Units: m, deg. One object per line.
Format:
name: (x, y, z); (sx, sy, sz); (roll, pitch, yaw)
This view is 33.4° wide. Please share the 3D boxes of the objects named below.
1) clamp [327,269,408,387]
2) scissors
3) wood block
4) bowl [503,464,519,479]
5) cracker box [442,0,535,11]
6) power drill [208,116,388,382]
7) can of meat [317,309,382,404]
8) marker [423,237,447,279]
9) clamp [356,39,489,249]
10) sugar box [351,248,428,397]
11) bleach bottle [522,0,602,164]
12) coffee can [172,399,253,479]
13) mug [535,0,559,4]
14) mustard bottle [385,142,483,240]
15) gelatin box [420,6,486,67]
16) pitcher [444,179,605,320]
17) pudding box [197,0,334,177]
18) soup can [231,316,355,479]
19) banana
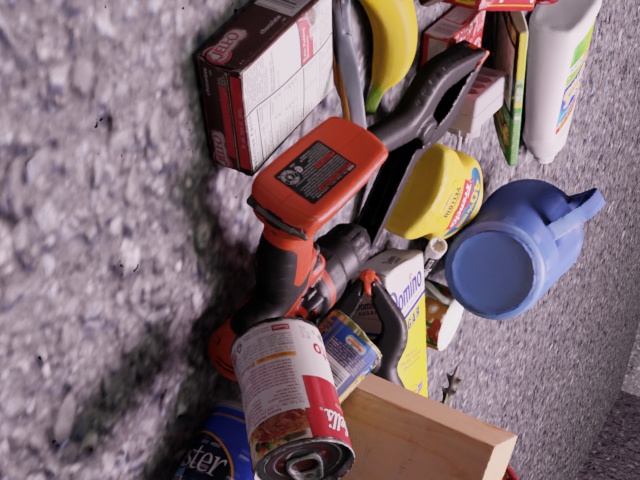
clamp: (0.051, 0.116, 0.998); (0.039, 0.120, 0.171); (-93, -166, -74)
scissors: (0.012, -0.164, 0.756); (0.096, 0.016, 0.202); (-107, -173, -59)
wood block: (0.049, 0.172, 0.913); (0.090, 0.206, 0.090); (12, 98, -67)
bowl: (0.130, 0.264, 1.072); (0.161, 0.162, 0.055); (-37, 163, -52)
cracker box: (0.170, -0.315, 0.950); (0.163, 0.072, 0.214); (-21, 129, -60)
power drill: (-0.005, 0.001, 0.793); (0.184, 0.057, 0.188); (-45, 160, -38)
can of meat: (0.000, 0.107, 0.834); (0.084, 0.057, 0.102); (-46, 172, -12)
marker: (0.106, 0.029, 1.112); (0.020, 0.020, 0.121); (-58, 177, -25)
clamp: (0.080, -0.091, 0.949); (0.209, 0.036, 0.164); (-49, 157, -22)
sugar box: (0.071, 0.104, 1.060); (0.093, 0.048, 0.176); (-27, 120, -58)
bleach bottle: (0.296, -0.196, 1.343); (0.102, 0.068, 0.251); (-53, 154, -29)
coffee can: (-0.070, 0.207, 0.810); (0.140, 0.103, 0.103); (-59, 155, -23)
mug: (0.237, -0.301, 1.097); (0.093, 0.082, 0.117); (-6, 114, -65)
mustard bottle: (0.123, -0.046, 1.086); (0.096, 0.058, 0.191); (-66, 158, 8)
gelatin box: (0.127, -0.178, 1.021); (0.089, 0.030, 0.073); (-45, 147, -45)
pitcher: (0.229, 0.006, 1.215); (0.242, 0.145, 0.149); (-29, 135, -67)
pudding box: (-0.033, -0.111, 0.712); (0.113, 0.039, 0.090); (-49, 152, -35)
soup can: (-0.021, 0.112, 0.726); (0.068, 0.068, 0.102); (79, -4, -51)
banana: (0.046, -0.175, 0.835); (0.069, 0.037, 0.197); (-61, 156, -19)
